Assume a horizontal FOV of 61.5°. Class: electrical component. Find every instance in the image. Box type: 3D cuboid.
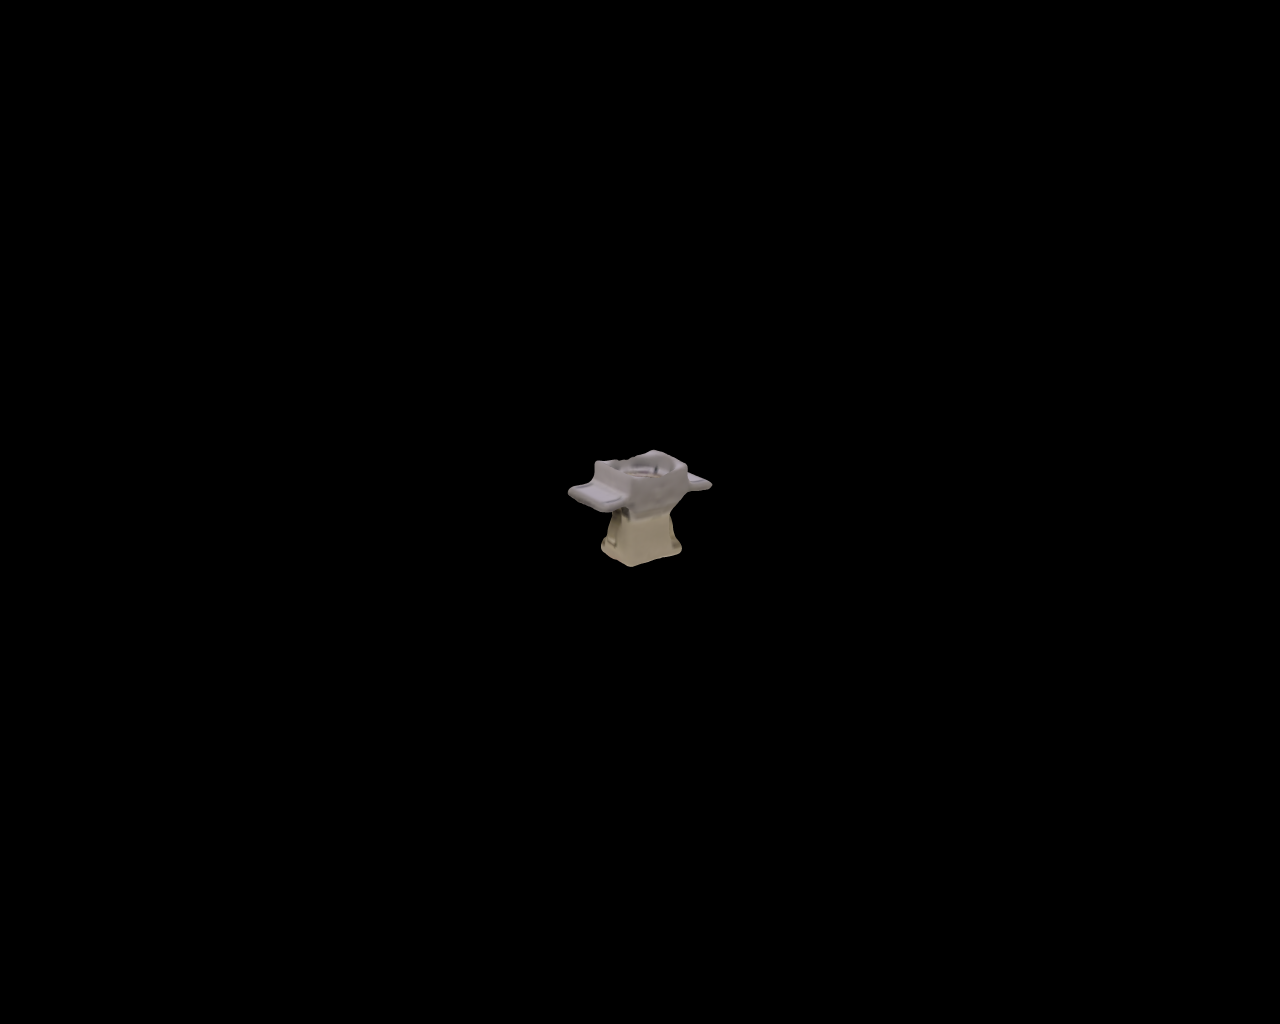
[{"bbox_3d":[0.001,-0.003,0.650,0.081,0.063,0.042,-12,23,-31],"label":"electrical component"}]
